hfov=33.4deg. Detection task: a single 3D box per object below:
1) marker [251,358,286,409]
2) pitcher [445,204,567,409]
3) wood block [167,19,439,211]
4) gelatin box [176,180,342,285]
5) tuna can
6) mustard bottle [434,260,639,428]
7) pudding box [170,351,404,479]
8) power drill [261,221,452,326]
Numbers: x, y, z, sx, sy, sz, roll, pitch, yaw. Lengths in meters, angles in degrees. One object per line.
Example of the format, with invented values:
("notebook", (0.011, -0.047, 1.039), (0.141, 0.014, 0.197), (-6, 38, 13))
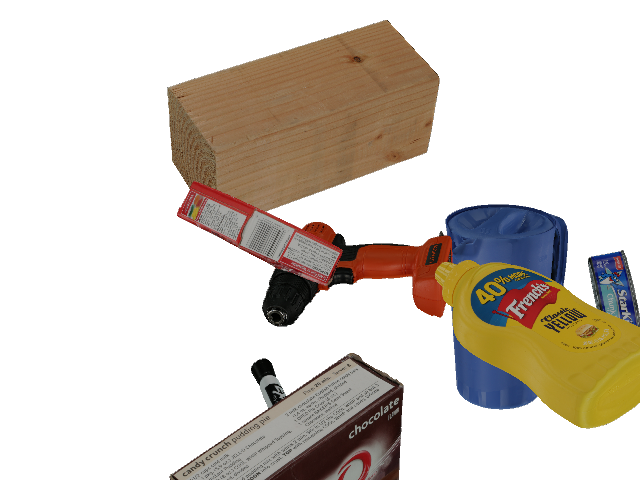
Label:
("marker", (-0.034, 0.134, 0.869), (0.020, 0.020, 0.121), (0, 27, -20))
("pitcher", (0.234, 0.081, 1.343), (0.149, 0.243, 0.145), (1, 21, 12))
("wood block", (-0.014, -0.100, 0.895), (0.205, 0.091, 0.090), (-21, -36, -21))
("gelatin box", (-0.040, -0.004, 0.713), (0.089, 0.030, 0.073), (26, -1, -43))
("tuna can", (0.273, 0.054, 0.993), (0.034, 0.086, 0.086), (-11, -2, 12))
("mustard bottle", (0.159, 0.065, 0.816), (0.096, 0.058, 0.192), (-25, 39, -30))
("pudding box", (-0.012, 0.116, 0.486), (0.039, 0.090, 0.113), (30, 47, 34))
("power drill", (0.042, 0.039, 1.143), (0.188, 0.057, 0.184), (4, 31, 14))
